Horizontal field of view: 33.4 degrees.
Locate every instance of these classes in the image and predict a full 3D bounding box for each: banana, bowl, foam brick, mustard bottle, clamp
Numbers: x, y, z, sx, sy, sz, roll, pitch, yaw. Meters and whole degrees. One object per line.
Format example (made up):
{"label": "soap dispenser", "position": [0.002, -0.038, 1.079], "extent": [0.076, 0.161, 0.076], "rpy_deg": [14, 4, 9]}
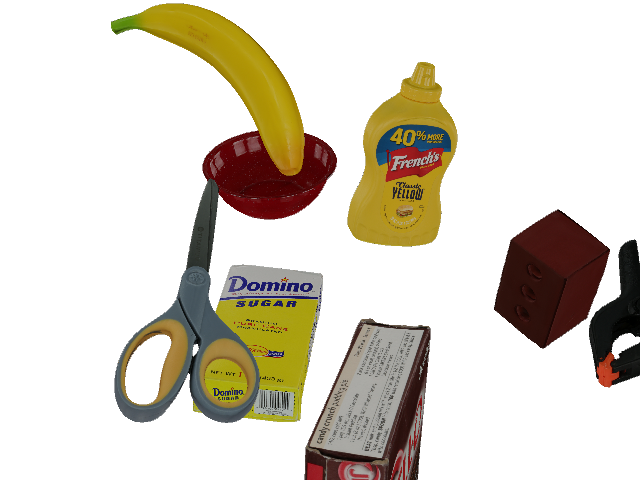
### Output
{"label": "banana", "position": [-0.072, -0.131, 0.836], "extent": [0.198, 0.069, 0.037], "rpy_deg": [40, -6, 16]}
{"label": "bowl", "position": [-0.060, -0.073, 1.291], "extent": [0.162, 0.055, 0.162], "rpy_deg": [-2, 35, 1]}
{"label": "foam brick", "position": [0.169, 0.029, 0.785], "extent": [0.051, 0.078, 0.053], "rpy_deg": [-27, 52, -29]}
{"label": "mustard bottle", "position": [0.090, -0.089, 1.097], "extent": [0.096, 0.192, 0.058], "rpy_deg": [3, 26, -14]}
{"label": "clamp", "position": [0.293, 0.063, 0.981], "extent": [0.171, 0.039, 0.120], "rpy_deg": [-35, 39, -26]}

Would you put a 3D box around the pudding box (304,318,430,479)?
{"label": "pudding box", "position": [0.021, 0.100, 0.477], "extent": [0.039, 0.090, 0.113], "rpy_deg": [8, 26, 10]}

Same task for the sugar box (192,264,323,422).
{"label": "sugar box", "position": [-0.053, 0.088, 0.965], "extent": [0.093, 0.048, 0.176], "rpy_deg": [6, 35, 3]}

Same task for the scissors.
{"label": "scissors", "position": [-0.066, 0.040, 0.692], "extent": [0.096, 0.201, 0.016], "rpy_deg": [21, -42, 5]}
